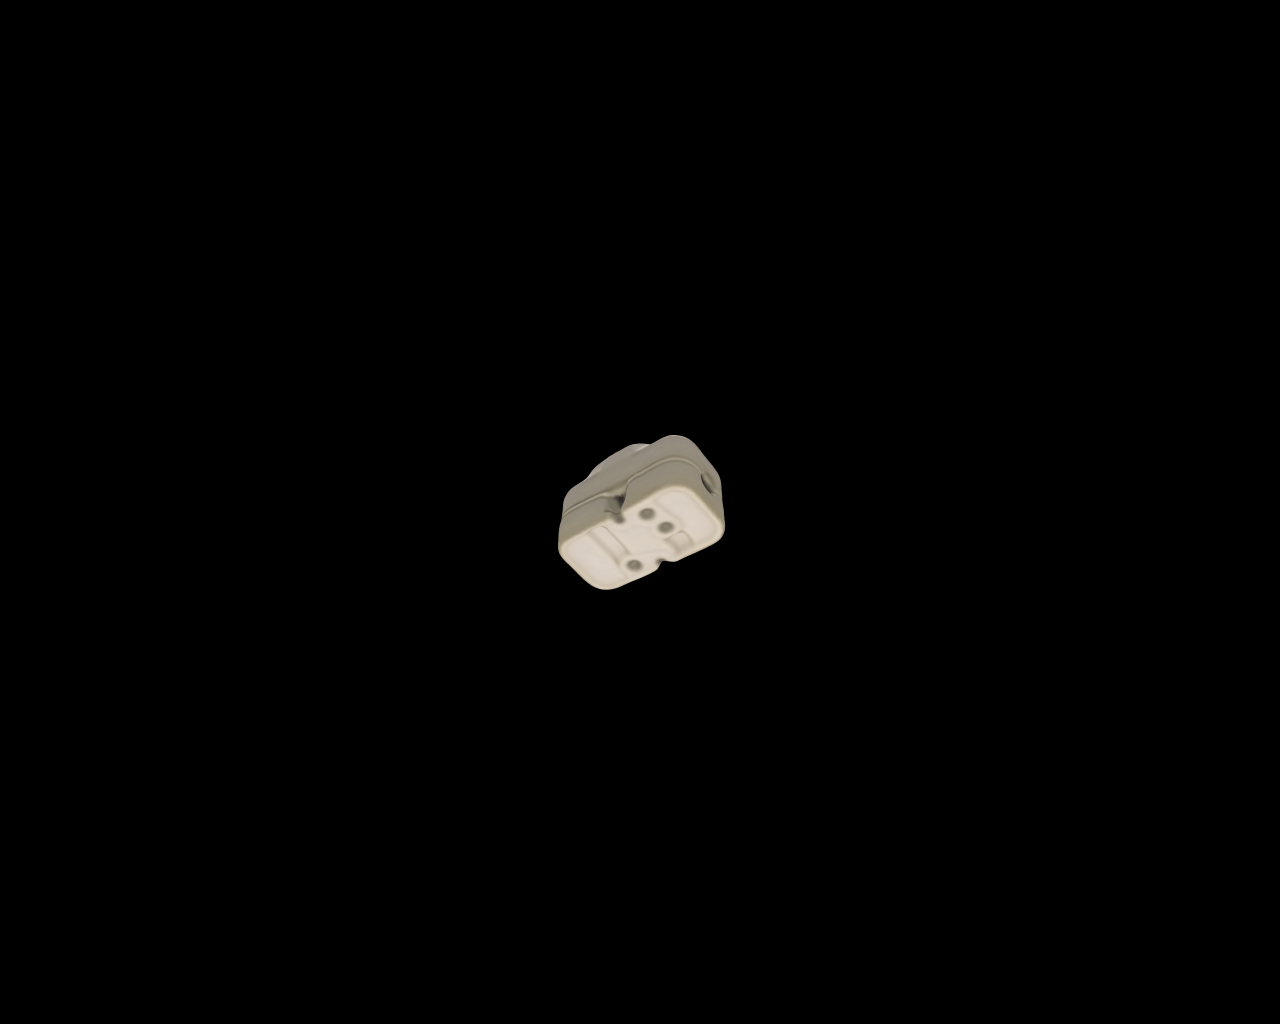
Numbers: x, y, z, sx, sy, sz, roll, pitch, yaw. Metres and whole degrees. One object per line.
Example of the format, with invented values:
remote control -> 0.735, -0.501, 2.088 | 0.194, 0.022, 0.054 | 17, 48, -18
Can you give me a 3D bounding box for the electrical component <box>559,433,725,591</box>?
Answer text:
electrical component -> 0.001, -0.003, 0.650 | 0.095, 0.059, 0.053 | -27, -53, 22
